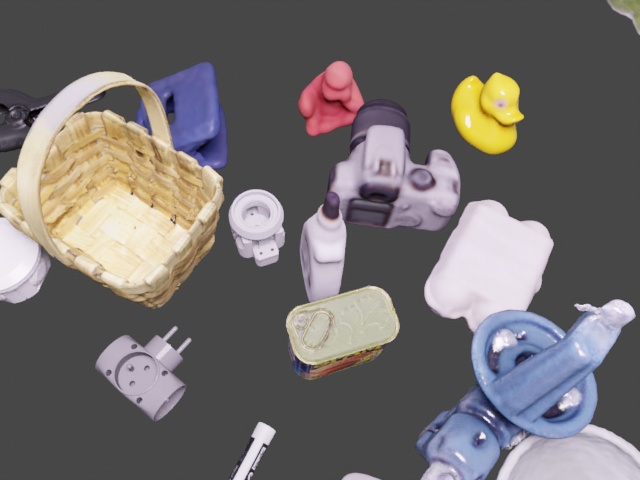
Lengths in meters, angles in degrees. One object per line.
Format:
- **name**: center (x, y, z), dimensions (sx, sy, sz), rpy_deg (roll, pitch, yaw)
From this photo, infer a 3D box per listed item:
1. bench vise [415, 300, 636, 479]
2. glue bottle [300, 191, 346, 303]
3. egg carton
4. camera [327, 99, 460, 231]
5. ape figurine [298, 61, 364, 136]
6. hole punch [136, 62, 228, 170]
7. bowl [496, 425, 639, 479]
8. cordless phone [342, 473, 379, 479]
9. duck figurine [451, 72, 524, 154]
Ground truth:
- **bench vise**: center (0.175, 0.138, 0.479), dimensions (0.121, 0.220, 0.208), rpy_deg (26, 65, 8)
- **glue bottle**: center (0.005, 0.002, 0.554), dimensions (0.037, 0.173, 0.078), rpy_deg (-6, 65, -7)
- **egg carton**: center (0.181, 0.031, 0.613), dimensions (0.107, 0.069, 0.150), rpy_deg (28, 66, 8)
- **camera**: center (0.084, -0.092, 0.645), dimensions (0.143, 0.101, 0.137), rpy_deg (7, 64, -2)
- **ape figurine**: center (0.017, -0.175, 0.683), dimensions (0.077, 0.092, 0.076), rpy_deg (20, 65, 5)
- **hole punch**: center (-0.159, -0.136, 0.650), dimensions (0.101, 0.091, 0.108), rpy_deg (-6, 66, -8)
- **bowl**: center (0.223, 0.254, 0.510), dimensions (0.167, 0.075, 0.167), rpy_deg (2, 65, -4)
- **cordless phone**: center (0.077, 0.241, 0.441), dimensions (0.147, 0.185, 0.094), rpy_deg (20, 65, 5)
- **duck figurine**: center (0.210, -0.168, 0.700), dimensions (0.077, 0.086, 0.104), rpy_deg (-22, 69, -14)
